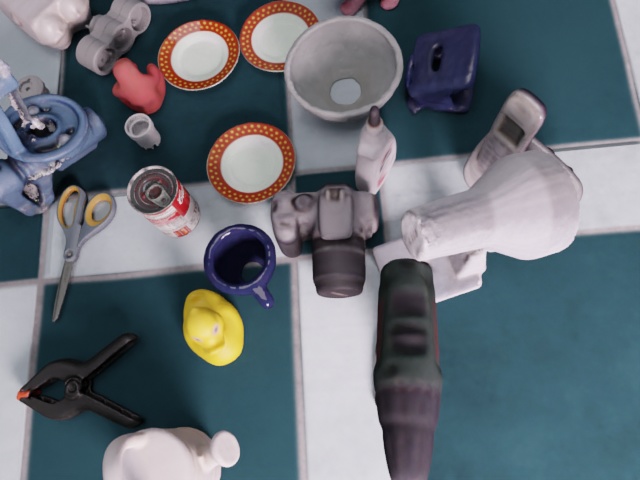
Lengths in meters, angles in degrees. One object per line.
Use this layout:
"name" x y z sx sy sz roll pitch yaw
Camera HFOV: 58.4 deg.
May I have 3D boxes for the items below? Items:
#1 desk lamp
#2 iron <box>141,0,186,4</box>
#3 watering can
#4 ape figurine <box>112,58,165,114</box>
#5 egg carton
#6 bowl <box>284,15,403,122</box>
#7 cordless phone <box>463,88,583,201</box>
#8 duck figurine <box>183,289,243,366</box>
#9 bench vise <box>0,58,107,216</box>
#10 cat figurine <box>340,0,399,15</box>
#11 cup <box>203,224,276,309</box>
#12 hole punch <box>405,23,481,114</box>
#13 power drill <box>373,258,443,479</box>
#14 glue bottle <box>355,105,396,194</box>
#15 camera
"desk lamp" 0.170 -0.002 0.668 0.203 0.214 0.118 -20 71 0
"iron" -0.204 -0.473 0.897 0.258 0.141 0.118 -26 71 -2
"watering can" -0.177 0.255 0.633 0.173 0.194 0.100 -40 72 -7
"ape figurine" -0.276 -0.237 0.855 0.078 0.092 0.076 -15 71 1
"egg carton" -0.449 -0.381 0.931 0.150 0.069 0.107 37 79 16
"bowl" 0.036 -0.235 0.830 0.167 0.075 0.167 -2 72 6
"cordless phone" 0.258 -0.094 0.703 0.094 0.185 0.147 -43 73 -8
"duck figurine" -0.146 0.107 0.734 0.077 0.086 0.104 -28 71 -3
"bench vise" -0.400 -0.129 0.766 0.121 0.220 0.207 21 76 12
"cat figurine" 0.056 -0.402 0.859 0.127 0.118 0.067 -11 71 3
"cup" -0.088 0.045 0.743 0.092 0.095 0.117 -34 72 -5
"hole punch" 0.172 -0.243 0.810 0.101 0.091 0.109 7 73 9
"power drill" 0.095 0.145 0.632 0.075 0.208 0.229 -1 72 6
"glue bottle" 0.071 -0.123 0.739 0.037 0.173 0.078 22 76 13
"camera" 0.007 0.003 0.743 0.143 0.101 0.137 -2 72 5
